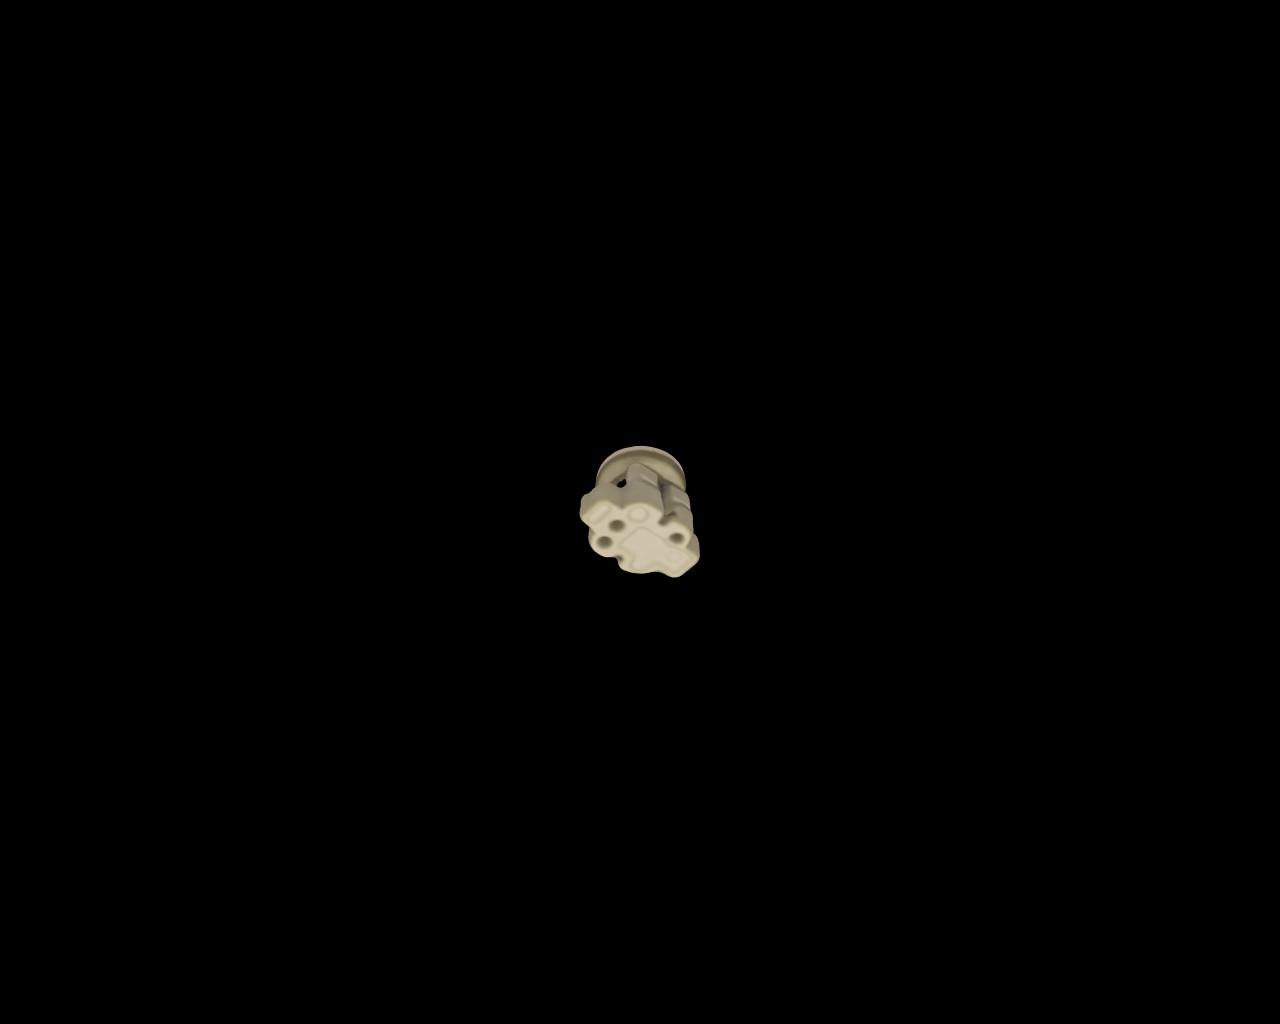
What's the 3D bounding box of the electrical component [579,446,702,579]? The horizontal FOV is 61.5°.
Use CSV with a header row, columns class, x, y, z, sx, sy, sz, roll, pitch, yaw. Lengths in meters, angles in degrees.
class,x,y,z,sx,sy,sz,roll,pitch,yaw
electrical component,0.001,-0.003,0.650,0.078,0.057,0.058,32,-54,-27
